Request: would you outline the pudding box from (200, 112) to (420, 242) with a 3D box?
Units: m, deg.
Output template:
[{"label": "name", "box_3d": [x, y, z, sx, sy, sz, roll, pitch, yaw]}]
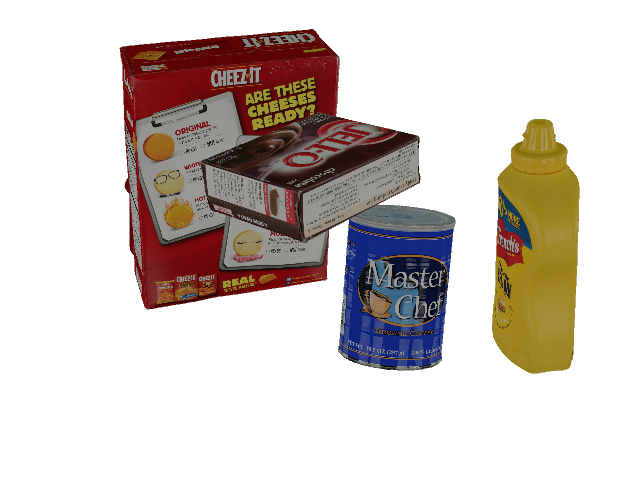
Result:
[{"label": "pudding box", "box_3d": [-0.005, -0.043, 0.680, 0.090, 0.039, 0.113, 18, 36, 41]}]

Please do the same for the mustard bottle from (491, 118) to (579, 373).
[{"label": "mustard bottle", "box_3d": [0.166, 0.000, 0.821, 0.058, 0.192, 0.096, -5, 26, -5]}]

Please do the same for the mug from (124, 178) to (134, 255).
[{"label": "mug", "box_3d": [-0.171, -0.029, 1.168, 0.093, 0.081, 0.117, -8, 31, -25]}]

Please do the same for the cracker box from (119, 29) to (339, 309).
[{"label": "cracker box", "box_3d": [-0.075, -0.058, 0.880, 0.164, 0.214, 0.072, -9, 34, -17]}]

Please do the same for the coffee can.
[{"label": "coffee can", "box_3d": [0.073, 0.043, 1.032, 0.103, 0.140, 0.103, 4, 11, -1]}]
